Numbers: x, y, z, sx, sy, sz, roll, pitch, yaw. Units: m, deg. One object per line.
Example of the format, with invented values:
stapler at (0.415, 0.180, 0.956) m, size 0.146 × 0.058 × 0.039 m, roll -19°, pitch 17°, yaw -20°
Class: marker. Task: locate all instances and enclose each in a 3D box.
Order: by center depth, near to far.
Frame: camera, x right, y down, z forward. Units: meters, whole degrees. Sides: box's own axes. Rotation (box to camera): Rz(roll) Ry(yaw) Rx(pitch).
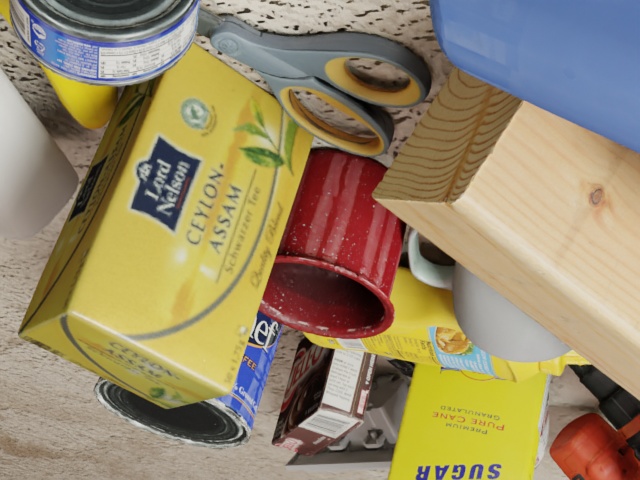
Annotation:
marker at (0.081, 0.107, 0.840) m, size 0.020 × 0.020 × 0.121 m, roll -8°, pitch 143°, yaw 38°

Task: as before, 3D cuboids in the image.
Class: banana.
banana at (-0.149, -0.120, 0.549) m, size 0.070 × 0.037 × 0.197 m, roll 32°, pitch 163°, yaw 42°

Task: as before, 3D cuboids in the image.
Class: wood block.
wood block at (0.141, 0.004, 0.495) m, size 0.206 × 0.091 × 0.090 m, roll 36°, pitch 171°, yaw -19°

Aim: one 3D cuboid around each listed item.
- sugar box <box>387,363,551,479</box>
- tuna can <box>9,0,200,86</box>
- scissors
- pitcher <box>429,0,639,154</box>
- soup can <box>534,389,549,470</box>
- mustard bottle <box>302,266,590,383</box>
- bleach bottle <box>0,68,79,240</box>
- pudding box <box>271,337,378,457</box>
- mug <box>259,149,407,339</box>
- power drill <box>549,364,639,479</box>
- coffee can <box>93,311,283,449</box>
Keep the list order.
sugar box at (0.100, 0.140, 0.724) m, size 0.093 × 0.176 × 0.048 m, roll 7°, pitch 150°, yaw 18°
tuna can at (-0.095, -0.113, 0.477) m, size 0.086 × 0.086 × 0.034 m, roll 18°, pitch 150°, yaw -3°
scissors at (-0.027, -0.104, 0.529) m, size 0.201 × 0.016 × 0.096 m, roll 34°, pitch 145°, yaw -30°
pitcher at (0.159, -0.057, 0.332) m, size 0.243 × 0.149 × 0.144 m, roll 27°, pitch -173°, yaw 29°
soup can at (0.139, 0.135, 0.808) m, size 0.068 × 0.068 × 0.102 m, roll 8°, pitch 151°, yaw 16°
mustard bottle at (0.084, 0.054, 0.690) m, size 0.192 × 0.058 × 0.096 m, roll 10°, pitch 156°, yaw 21°
bleach bottle at (-0.226, -0.105, 0.581) m, size 0.103 × 0.068 × 0.250 m, roll 22°, pitch 152°, yaw 31°
pudding box at (0.005, 0.107, 0.806) m, size 0.039 × 0.090 × 0.114 m, roll 22°, pitch 151°, yaw -14°
mug at (-0.004, 0.001, 0.632) m, size 0.117 × 0.081 × 0.093 m, roll 2°, pitch 148°, yaw 24°
power drill at (0.218, 0.142, 0.743) m, size 0.184 × 0.057 × 0.188 m, roll 50°, pitch 167°, yaw 15°
coffee can at (-0.075, 0.051, 0.696) m, size 0.103 × 0.140 × 0.103 m, roll 13°, pitch 151°, yaw 7°
